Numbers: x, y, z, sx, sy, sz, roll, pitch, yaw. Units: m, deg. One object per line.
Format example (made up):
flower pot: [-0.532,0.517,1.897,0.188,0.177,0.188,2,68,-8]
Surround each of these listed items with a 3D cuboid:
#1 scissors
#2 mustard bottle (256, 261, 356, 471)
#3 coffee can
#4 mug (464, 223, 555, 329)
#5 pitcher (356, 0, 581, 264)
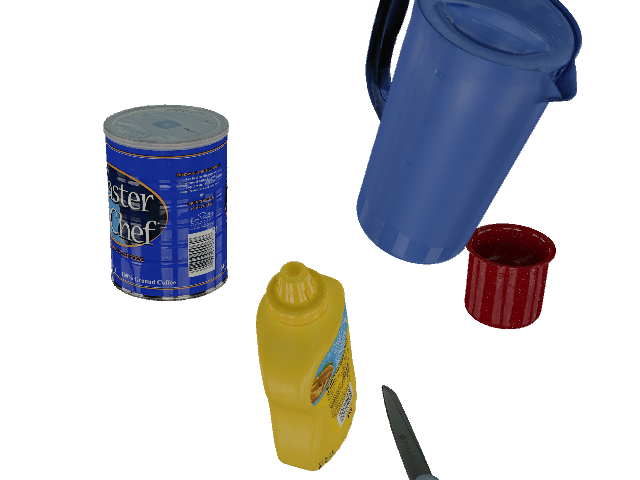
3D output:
scissors: [0.081,0.152,0.606,0.096,0.016,0.201,6,32,1]
mustard bottle: [-0.010,0.079,0.756,0.058,0.096,0.191,14,-36,15]
coffee can: [-0.129,-0.034,0.906,0.103,0.140,0.103,2,24,-1]
mug: [0.193,0.033,1.129,0.093,0.081,0.117,-4,30,-10]
pitcher: [0.103,-0.102,0.896,0.145,0.149,0.243,11,-45,-8]
